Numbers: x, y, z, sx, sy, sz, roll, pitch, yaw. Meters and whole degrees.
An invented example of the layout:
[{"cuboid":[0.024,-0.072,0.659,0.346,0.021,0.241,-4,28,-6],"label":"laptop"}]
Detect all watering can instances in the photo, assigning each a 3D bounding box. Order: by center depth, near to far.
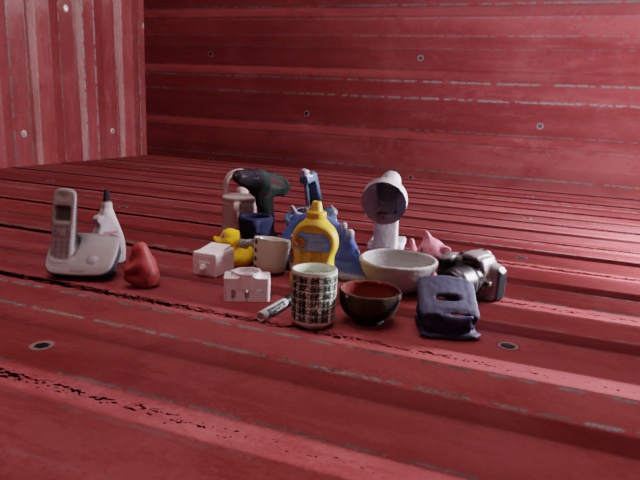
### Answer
[{"cuboid":[-0.235,-0.111,1.660,0.101,0.194,0.172,-3,14,-24],"label":"watering can"}]

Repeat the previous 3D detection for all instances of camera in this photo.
[{"cuboid":[0.297,0.071,1.197,0.137,0.101,0.142,-9,17,-41],"label":"camera"}]

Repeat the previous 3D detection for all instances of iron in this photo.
[{"cuboid":[0.012,0.005,1.330,0.257,0.141,0.119,13,17,38],"label":"iron"}]

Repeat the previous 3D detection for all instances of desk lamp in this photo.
[{"cuboid":[0.179,-0.075,1.551,0.117,0.213,0.203,6,13,12],"label":"desk lamp"}]

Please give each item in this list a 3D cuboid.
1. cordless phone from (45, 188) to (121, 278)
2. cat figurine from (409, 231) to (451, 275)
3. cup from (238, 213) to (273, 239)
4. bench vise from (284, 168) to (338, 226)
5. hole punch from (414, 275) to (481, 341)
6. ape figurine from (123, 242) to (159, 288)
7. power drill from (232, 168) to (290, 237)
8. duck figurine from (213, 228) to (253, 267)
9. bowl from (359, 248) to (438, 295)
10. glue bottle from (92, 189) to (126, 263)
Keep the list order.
[{"cuboid":[-0.498,-0.014,1.204,0.147,0.185,0.094,3,13,-1],"label":"cordless phone"},{"cuboid":[0.240,0.033,1.311,0.067,0.118,0.127,-3,15,-25],"label":"cat figurine"},{"cuboid":[-0.166,-0.015,1.480,0.092,0.095,0.117,1,13,-9],"label":"cup"},{"cuboid":[-0.025,-0.088,1.547,0.121,0.220,0.208,6,13,13],"label":"bench vise"},{"cuboid":[0.223,0.117,1.002,0.108,0.091,0.101,3,13,1],"label":"hole punch"},{"cuboid":[-0.365,0.048,1.171,0.075,0.092,0.078,14,17,40],"label":"ape figurine"},{"cuboid":[-0.163,-0.097,1.582,0.075,0.208,0.230,10,15,28],"label":"power drill"},{"cuboid":[-0.208,0.015,1.361,0.104,0.086,0.077,2,13,-2],"label":"duck figurine"},{"cuboid":[0.165,0.072,1.220,0.167,0.075,0.167,3,13,0],"label":"bowl"},{"cuboid":[-0.484,-0.030,1.303,0.037,0.173,0.078,15,18,41],"label":"glue bottle"}]
